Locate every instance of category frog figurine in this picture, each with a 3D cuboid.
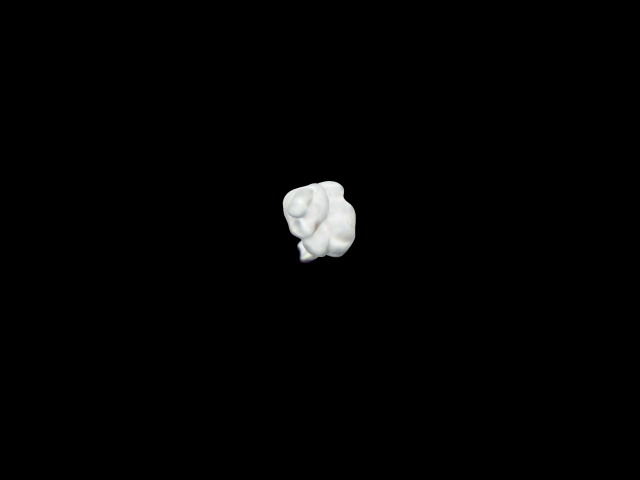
[{"bbox_3d":[0.003,-0.043,0.850,0.123,0.140,0.156,18,-27,10],"label":"frog figurine"}]
